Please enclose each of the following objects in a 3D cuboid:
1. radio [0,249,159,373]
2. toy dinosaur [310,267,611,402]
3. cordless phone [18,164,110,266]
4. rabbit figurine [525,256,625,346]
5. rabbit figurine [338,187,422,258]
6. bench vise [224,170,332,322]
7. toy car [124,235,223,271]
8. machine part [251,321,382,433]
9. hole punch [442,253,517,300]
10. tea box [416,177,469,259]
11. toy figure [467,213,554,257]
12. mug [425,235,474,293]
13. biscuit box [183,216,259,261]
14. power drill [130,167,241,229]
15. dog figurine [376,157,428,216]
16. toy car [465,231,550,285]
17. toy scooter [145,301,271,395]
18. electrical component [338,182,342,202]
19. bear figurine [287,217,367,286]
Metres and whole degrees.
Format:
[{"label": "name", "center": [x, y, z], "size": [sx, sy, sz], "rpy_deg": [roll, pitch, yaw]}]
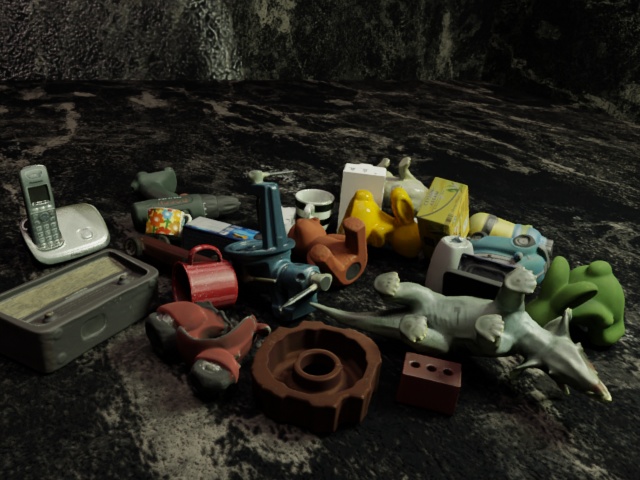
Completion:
[{"label": "radio", "center": [-0.361, 0.097, 0.809], "size": [0.131, 0.073, 0.229], "rpy_deg": [18, 29, 25]}, {"label": "toy dinosaur", "center": [0.201, 0.129, 0.786], "size": [0.405, 0.192, 0.131], "rpy_deg": [4, 59, 30]}, {"label": "cordless phone", "center": [-0.474, -0.056, 0.982], "size": [0.089, 0.184, 0.146], "rpy_deg": [20, 29, 37]}, {"label": "rabbit figurine", "center": [0.396, 0.111, 0.855], "size": [0.170, 0.158, 0.121], "rpy_deg": [-22, 43, -17]}, {"label": "rabbit figurine", "center": [0.135, -0.029, 1.100], "size": [0.173, 0.162, 0.122], "rpy_deg": [23, 13, -3]}, {"label": "bench vise", "center": [-0.078, 0.007, 0.878], "size": [0.129, 0.240, 0.224], "rpy_deg": [-13, 13, -34]}, {"label": "toy car", "center": [-0.268, 0.034, 0.980], "size": [0.202, 0.053, 0.089], "rpy_deg": [16, 12, 24]}, {"label": "machine part", "center": [-0.005, 0.180, 0.724], "size": [0.179, 0.056, 0.179], "rpy_deg": [3, 26, -1]}, {"label": "hole punch", "center": [0.264, 0.090, 0.882], "size": [0.142, 0.115, 0.092], "rpy_deg": [16, 34, 27]}, {"label": "tea box", "center": [0.243, -0.032, 1.050], "size": [0.068, 0.169, 0.098], "rpy_deg": [18, 66, 26]}, {"label": "toy figure", "center": [0.394, -0.003, 1.129], "size": [0.180, 0.089, 0.082], "rpy_deg": [14, 19, 24]}, {"label": "mug", "center": [0.243, 0.053, 0.968], "size": [0.081, 0.107, 0.110], "rpy_deg": [-7, 26, -20]}, {"label": "biscuit box", "center": [-0.163, 0.011, 1.034], "size": [0.203, 0.062, 0.059], "rpy_deg": [15, 27, 18]}, {"label": "power drill", "center": [-0.323, -0.092, 1.214], "size": [0.232, 0.085, 0.208], "rpy_deg": [-16, 40, -31]}, {"label": "dog figurine", "center": [0.203, -0.094, 1.276], "size": [0.190, 0.121, 0.172], "rpy_deg": [36, -15, -34]}, {"label": "toy car", "center": [0.334, 0.051, 1.000], "size": [0.162, 0.109, 0.103], "rpy_deg": [12, 43, 35]}, {"label": "toy scooter", "center": [-0.152, 0.134, 0.760], "size": [0.135, 0.075, 0.184], "rpy_deg": [-27, 42, -36]}, {"label": "electrical component", "center": [0.125, -0.128, 1.377], "size": [0.134, 0.058, 0.115], "rpy_deg": [14, 29, 18]}, {"label": "bear figurine", "center": [-0.001, 0.000, 1.015], "size": [0.120, 0.131, 0.196], "rpy_deg": [-38, 48, -15]}]
